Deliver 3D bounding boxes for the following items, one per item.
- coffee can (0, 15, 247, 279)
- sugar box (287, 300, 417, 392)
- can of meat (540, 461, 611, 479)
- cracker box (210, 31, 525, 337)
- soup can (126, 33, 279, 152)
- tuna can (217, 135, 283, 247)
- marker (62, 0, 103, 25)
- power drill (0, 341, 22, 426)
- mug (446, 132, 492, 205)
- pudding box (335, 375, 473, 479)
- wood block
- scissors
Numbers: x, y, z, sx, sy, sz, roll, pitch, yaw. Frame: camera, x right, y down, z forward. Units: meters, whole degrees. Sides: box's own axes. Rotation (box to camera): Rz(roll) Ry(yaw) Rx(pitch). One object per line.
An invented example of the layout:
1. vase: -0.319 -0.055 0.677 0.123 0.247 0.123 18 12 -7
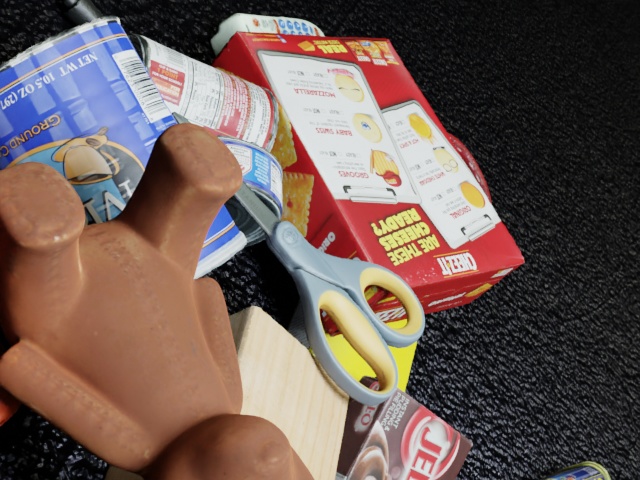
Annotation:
1. coffee can: -0.118 -0.034 0.575 0.140 0.103 0.102 61 32 -7
2. sugar box: 0.029 0.060 0.779 0.093 0.048 0.176 50 36 -22
3. can of meat: 0.219 0.249 0.917 0.083 0.058 0.102 2 67 -52
4. cracker box: 0.028 -0.046 0.767 0.163 0.072 0.214 -8 63 -46
5. soup can: -0.086 -0.082 0.674 0.102 0.069 0.068 19 53 -37
6. tuna can: -0.066 -0.027 0.663 0.086 0.086 0.034 30 48 -42
7. marker: -0.123 -0.116 0.703 0.121 0.020 0.020 45 37 -29
8. power drill: -0.209 0.016 0.414 0.184 0.057 0.187 56 17 1
9. mug: 0.092 -0.023 0.891 0.117 0.082 0.093 49 35 -23
10. pudding box: 0.039 0.157 0.688 0.090 0.039 0.113 39 76 -34
11. wood block: -0.057 0.148 0.552 0.090 0.091 0.206 45 37 -29
12. scissors: -0.004 0.001 0.627 0.096 0.016 0.202 -23 81 -45
